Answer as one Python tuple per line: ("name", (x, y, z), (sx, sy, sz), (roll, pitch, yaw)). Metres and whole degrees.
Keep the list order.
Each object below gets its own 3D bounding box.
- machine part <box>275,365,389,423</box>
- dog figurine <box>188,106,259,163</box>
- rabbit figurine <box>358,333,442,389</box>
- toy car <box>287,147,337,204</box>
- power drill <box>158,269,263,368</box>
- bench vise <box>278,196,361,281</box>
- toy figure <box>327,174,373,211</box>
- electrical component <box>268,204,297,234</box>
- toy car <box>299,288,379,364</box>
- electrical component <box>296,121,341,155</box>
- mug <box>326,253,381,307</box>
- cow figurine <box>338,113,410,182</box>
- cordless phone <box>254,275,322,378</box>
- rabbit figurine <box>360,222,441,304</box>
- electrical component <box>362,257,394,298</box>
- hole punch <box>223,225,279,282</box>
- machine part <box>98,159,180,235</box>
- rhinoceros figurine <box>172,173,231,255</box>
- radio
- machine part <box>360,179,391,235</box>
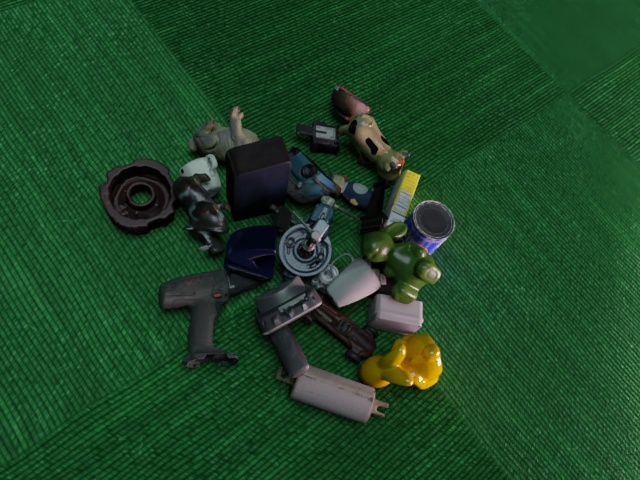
("machine part", (0.024, 0.317, 1.115), (0.243, 0.079, 0.079), (19, 62, -4))
("dog figurine", (-0.205, -0.202, 1.305), (0.172, 0.121, 0.190), (-29, 91, 10))
("rabbit figurine", (0.168, 0.273, 1.143), (0.173, 0.162, 0.122), (-13, 81, -1))
("toy car", (-0.043, -0.144, 1.301), (0.103, 0.109, 0.162), (-48, 54, 8))
("power drill", (-0.218, 0.159, 1.131), (0.232, 0.086, 0.207), (0, 69, -22))
("bench vise", (-0.011, -0.010, 1.182), (0.129, 0.240, 0.223), (38, 78, 1))
("toy figure", (0.068, -0.126, 1.349), (0.154, 0.057, 0.064), (27, 18, 1))
("electrical component", (-0.090, -0.045, 1.263), (0.094, 0.021, 0.063), (37, 51, -44))
("toy car", (0.040, 0.187, 1.196), (0.202, 0.053, 0.089), (40, 66, 6))
("electrical component", (-0.006, -0.268, 1.401), (0.119, 0.047, 0.075), (2, 64, -12))
("mug", (0.061, 0.090, 1.177), (0.107, 0.081, 0.109), (-36, 88, -7))
("cow figurine", (0.145, -0.236, 1.373), (0.085, 0.127, 0.194), (-41, 105, -23))
("cordless phone", (-0.047, 0.181, 1.121), (0.147, 0.088, 0.184), (-28, 57, -6))
("rabbit figurine", (0.167, 0.028, 1.181), (0.170, 0.121, 0.159), (33, 37, -19))
("electrical component", (0.149, 0.079, 1.268), (0.134, 0.058, 0.115), (9, 61, -8))
("hole punch", (-0.148, 0.019, 1.184), (0.116, 0.092, 0.142), (14, 33, -9))
("machine part", (-0.408, -0.097, 1.222), (0.179, 0.056, 0.179), (5, 66, -11))
("rhinoceros figurine", (-0.263, -0.057, 1.191), (0.112, 0.073, 0.190), (-26, 95, 16))
("radio", (-0.142, -0.130, 1.205), (0.131, 0.229, 0.073), (-15, 69, -15))
("machine part", (0.135, -0.078, 1.282), (0.039, 0.084, 0.139), (29, 66, -29))
